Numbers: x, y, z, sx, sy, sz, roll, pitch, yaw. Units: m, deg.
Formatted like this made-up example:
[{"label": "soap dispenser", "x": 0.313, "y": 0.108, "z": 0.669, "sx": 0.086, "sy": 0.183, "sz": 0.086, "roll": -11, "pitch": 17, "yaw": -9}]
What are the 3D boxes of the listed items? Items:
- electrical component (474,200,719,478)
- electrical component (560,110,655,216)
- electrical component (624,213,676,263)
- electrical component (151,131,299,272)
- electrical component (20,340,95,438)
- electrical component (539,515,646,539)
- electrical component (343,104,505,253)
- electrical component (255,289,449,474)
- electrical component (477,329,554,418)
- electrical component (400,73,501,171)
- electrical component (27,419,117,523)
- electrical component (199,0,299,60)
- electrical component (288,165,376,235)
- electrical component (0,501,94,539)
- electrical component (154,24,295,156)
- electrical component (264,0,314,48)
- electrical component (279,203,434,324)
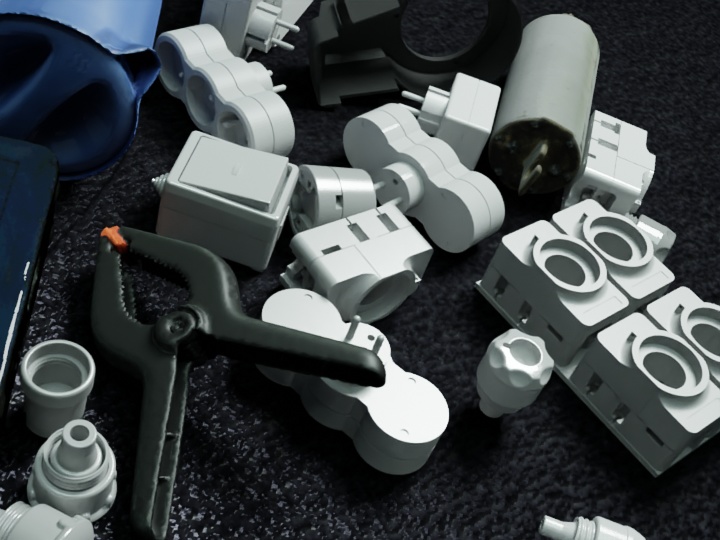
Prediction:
[{"label": "electrical component", "x": 0.188, "y": 0.039, "z": 0.763, "sx": 0.105, "sy": 0.060, "sz": 0.186, "roll": -23, "pitch": 59, "yaw": -35}, {"label": "electrical component", "x": 0.206, "y": -0.080, "z": 0.886, "sx": 0.056, "sy": 0.050, "sz": 0.089, "roll": 22, "pitch": 45, "yaw": -1}, {"label": "electrical component", "x": 0.211, "y": -0.025, "z": 0.843, "sx": 0.062, "sy": 0.043, "sz": 0.043, "roll": 30, "pitch": 45, "yaw": 10}, {"label": "electrical component", "x": -0.097, "y": -0.053, "z": 0.744, "sx": 0.096, "sy": 0.061, "sz": 0.061, "roll": 19, "pitch": 45, "yaw": -2}, {"label": "electrical component", "x": -0.173, "y": 0.069, "z": 0.612, "sx": 0.040, "sy": 0.046, "sz": 0.040, "roll": 10, "pitch": 46, "yaw": -11}, {"label": "electrical component", "x": 0.138, "y": 0.164, "z": 0.646, "sx": 0.061, "sy": 0.035, "sz": 0.035, "roll": 21, "pitch": 45, "yaw": 3}, {"label": "electrical component", "x": 0.036, "y": -0.065, "z": 0.809, "sx": 0.074, "sy": 0.052, "sz": 0.138, "roll": -29, "pitch": 63, "yaw": -38}, {"label": "electrical component", "x": -0.004, "y": 0.058, "z": 0.665, "sx": 0.138, "sy": 0.073, "sz": 0.052, "roll": 38, "pitch": 47, "yaw": 16}, {"label": "electrical component", "x": 0.096, "y": 0.072, "z": 0.697, "sx": 0.043, "sy": 0.062, "sz": 0.043, "roll": 10, "pitch": 46, "yaw": -11}, {"label": "electrical component", "x": 0.069, "y": -0.127, "z": 0.884, "sx": 0.077, "sy": 0.047, "sz": 0.065, "roll": 20, "pitch": 45, "yaw": -1}, {"label": "electrical component", "x": -0.152, "y": 0.104, "z": 0.575, "sx": 0.048, "sy": 0.062, "sz": 0.048, "roll": 10, "pitch": 46, "yaw": -11}, {"label": "electrical component", "x": -0.086, "y": -0.200, "z": 0.870, "sx": 0.076, "sy": 0.083, "sz": 0.047, "roll": 21, "pitch": 45, "yaw": 0}, {"label": "electrical component", "x": -0.020, "y": -0.048, "z": 0.773, "sx": 0.047, "sy": 0.055, "sz": 0.055, "roll": -2, "pitch": 49, "yaw": -27}, {"label": "electrical component", "x": -0.172, "y": 0.139, "z": 0.550, "sx": 0.062, "sy": 0.048, "sz": 0.048, "roll": 24, "pitch": 44, "yaw": 12}, {"label": "electrical component", "x": -0.093, "y": -0.139, "z": 0.832, "sx": 0.074, "sy": 0.052, "sz": 0.138, "roll": -23, "pitch": 59, "yaw": -35}, {"label": "electrical component", "x": -0.072, "y": -0.264, "z": 0.918, "sx": 0.056, "sy": 0.108, "sz": 0.108, "roll": 23, "pitch": 45, "yaw": 5}, {"label": "electrical component", "x": 0.000, "y": 0.000, "z": 0.737, "sx": 0.089, "sy": 0.050, "sz": 0.055, "roll": -20, "pitch": 58, "yaw": -34}]
